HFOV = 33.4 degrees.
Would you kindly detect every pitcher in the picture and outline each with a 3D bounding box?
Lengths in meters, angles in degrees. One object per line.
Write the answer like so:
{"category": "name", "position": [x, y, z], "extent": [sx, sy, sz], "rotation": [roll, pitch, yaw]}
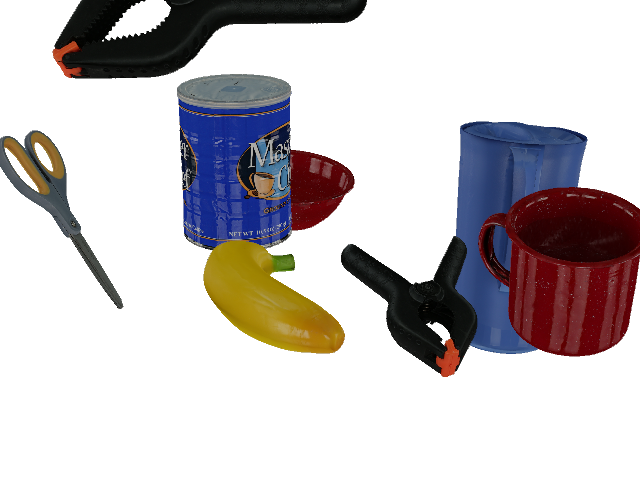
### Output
{"category": "pitcher", "position": [0.206, -0.003, 1.151], "extent": [0.148, 0.243, 0.145], "rotation": [-9, 20, -38]}

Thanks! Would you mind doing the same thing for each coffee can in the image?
{"category": "coffee can", "position": [-0.078, -0.073, 0.982], "extent": [0.103, 0.140, 0.103], "rotation": [0, 22, 0]}

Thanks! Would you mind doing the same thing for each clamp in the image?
{"category": "clamp", "position": [0.101, 0.051, 0.956], "extent": [0.120, 0.039, 0.171], "rotation": [-15, 43, -14]}
{"category": "clamp", "position": [-0.084, -0.168, 0.738], "extent": [0.210, 0.165, 0.036], "rotation": [-38, -19, -8]}

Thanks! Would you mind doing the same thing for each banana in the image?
{"category": "banana", "position": [-0.036, 0.028, 0.662], "extent": [0.069, 0.037, 0.198], "rotation": [-5, 14, -9]}

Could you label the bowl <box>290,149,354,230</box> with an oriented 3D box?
{"category": "bowl", "position": [-0.042, -0.056, 1.280], "extent": [0.162, 0.055, 0.162], "rotation": [4, 26, -2]}

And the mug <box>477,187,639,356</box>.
{"category": "mug", "position": [0.158, 0.019, 0.717], "extent": [0.117, 0.081, 0.093], "rotation": [20, 41, 30]}

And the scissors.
{"category": "scissors", "position": [-0.250, -0.030, 1.069], "extent": [0.016, 0.201, 0.096], "rotation": [-26, 27, 22]}
